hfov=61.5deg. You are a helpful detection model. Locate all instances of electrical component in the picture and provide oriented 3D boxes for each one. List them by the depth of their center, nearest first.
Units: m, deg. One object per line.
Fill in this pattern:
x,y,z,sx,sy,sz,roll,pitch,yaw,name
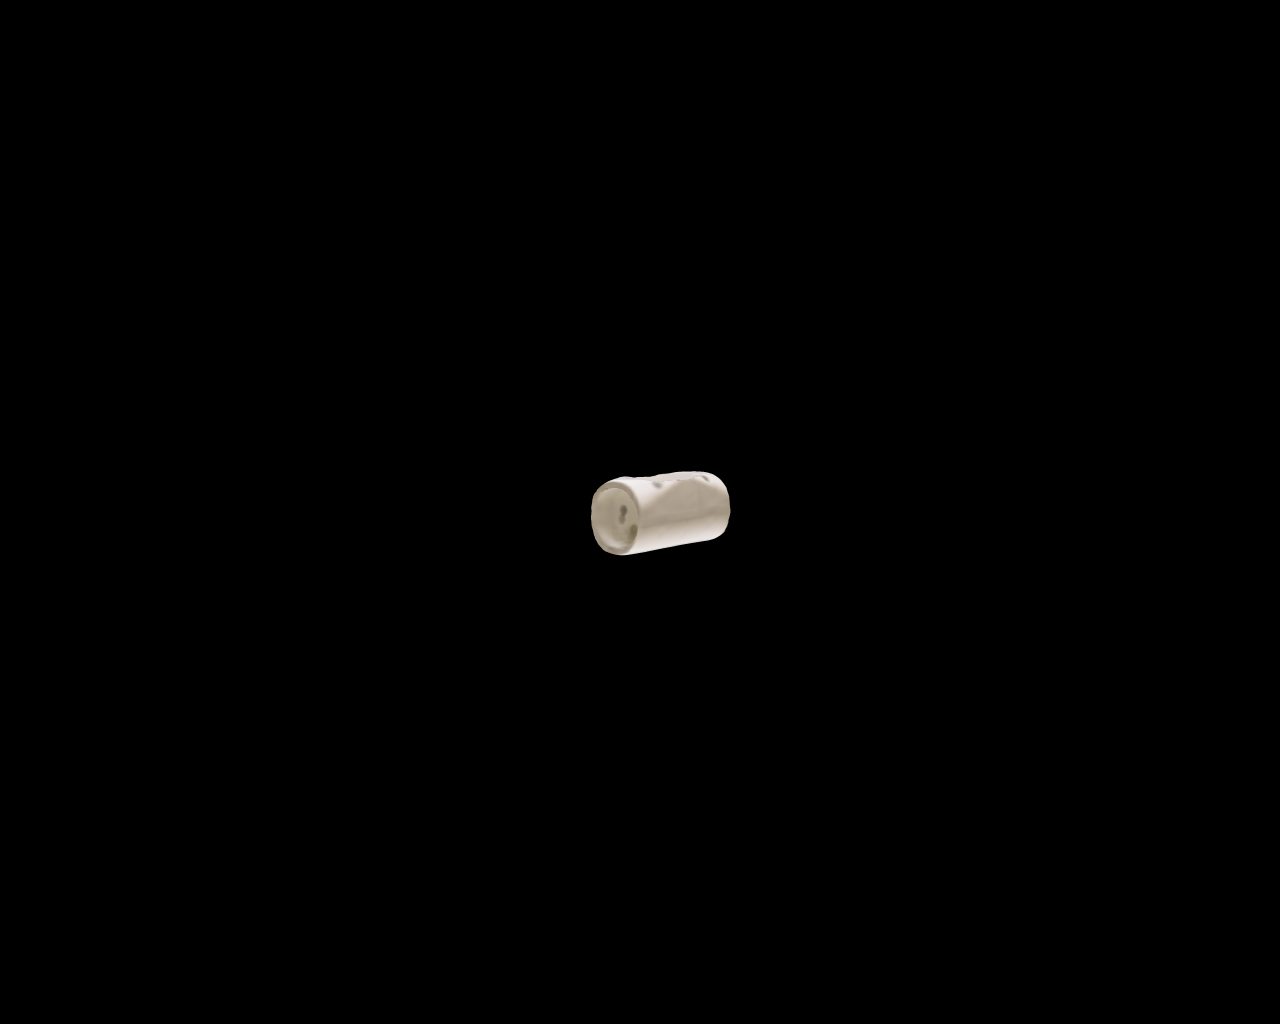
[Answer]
0.001,-0.003,0.650,0.077,0.044,0.079,-8,12,-43,electrical component
